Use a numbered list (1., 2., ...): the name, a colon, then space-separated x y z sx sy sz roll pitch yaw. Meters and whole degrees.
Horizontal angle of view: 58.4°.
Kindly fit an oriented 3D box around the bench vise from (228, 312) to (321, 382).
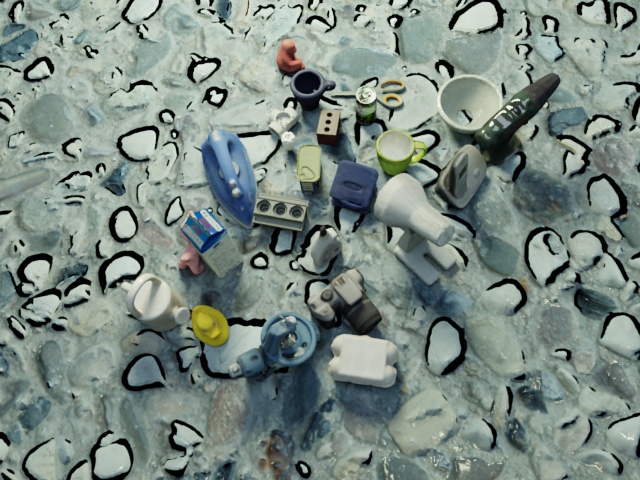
1. bench vise: -0.092 0.231 1.200 0.121 0.220 0.207 40 76 16

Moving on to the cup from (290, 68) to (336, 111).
1. cup: -0.016 -0.384 1.495 0.117 0.095 0.091 -3 69 2

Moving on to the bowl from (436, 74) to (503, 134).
1. bowl: 0.378 -0.335 1.467 0.167 0.075 0.167 -1 69 3

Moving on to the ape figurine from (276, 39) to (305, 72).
1. ape figurine: -0.083 -0.503 1.544 0.076 0.092 0.078 -5 69 1

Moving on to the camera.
1. camera: 0.063 0.151 1.286 0.143 0.101 0.136 -37 72 -10

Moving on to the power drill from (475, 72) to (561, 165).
1. power drill: 0.459 -0.276 1.369 0.230 0.208 0.075 -39 72 -11

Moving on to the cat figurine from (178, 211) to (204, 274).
1. cat figurine: -0.300 0.003 1.351 0.067 0.118 0.128 14 71 8

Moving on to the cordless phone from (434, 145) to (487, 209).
1. cordless phone: 0.342 -0.172 1.348 0.094 0.185 0.148 30 74 13

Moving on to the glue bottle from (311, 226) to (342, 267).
1. glue bottle: 0.012 0.005 1.305 0.078 0.173 0.037 -38 72 -11

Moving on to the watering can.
1. watering can: -0.365 0.134 1.264 0.172 0.194 0.101 4 70 5

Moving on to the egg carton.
1. egg carton: 0.096 0.264 1.258 0.150 0.069 0.107 6 70 5

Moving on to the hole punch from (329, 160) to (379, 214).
1. hole punch: 0.084 -0.128 1.395 0.108 0.091 0.101 18 71 10

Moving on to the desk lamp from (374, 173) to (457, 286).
1. desk lamp: 0.222 -0.027 1.284 0.118 0.213 0.203 -41 73 -12

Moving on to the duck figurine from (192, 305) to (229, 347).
1. duck figurine: -0.256 0.188 1.296 0.077 0.086 0.104 -37 72 -10

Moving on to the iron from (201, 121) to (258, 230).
1. iron: -0.218 -0.162 1.396 0.118 0.141 0.258 -21 70 -5
